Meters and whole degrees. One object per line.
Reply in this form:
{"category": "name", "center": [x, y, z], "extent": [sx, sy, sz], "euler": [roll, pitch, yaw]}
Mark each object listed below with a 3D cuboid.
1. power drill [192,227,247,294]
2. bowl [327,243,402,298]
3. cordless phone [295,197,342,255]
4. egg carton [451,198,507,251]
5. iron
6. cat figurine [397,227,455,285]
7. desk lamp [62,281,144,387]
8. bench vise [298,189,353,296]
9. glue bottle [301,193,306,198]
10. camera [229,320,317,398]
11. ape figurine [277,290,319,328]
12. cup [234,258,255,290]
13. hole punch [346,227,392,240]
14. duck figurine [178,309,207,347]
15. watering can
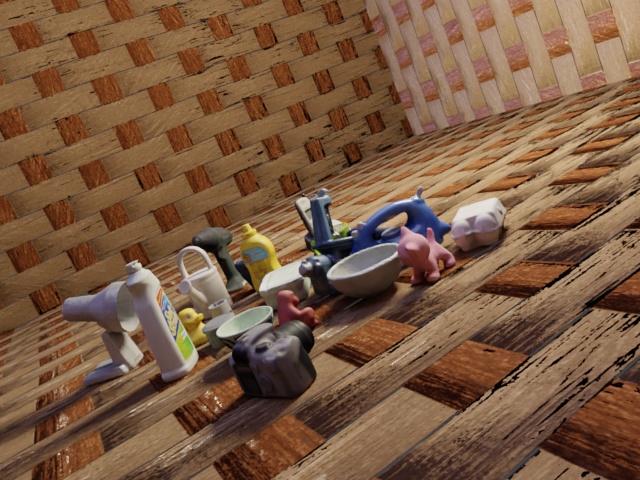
{"category": "power drill", "center": [-0.295, 0.055, 1.712], "extent": [0.075, 0.208, 0.229], "euler": [-21, 12, 10]}
{"category": "bowl", "center": [0.102, 0.073, 1.179], "extent": [0.167, 0.075, 0.167], "euler": [-22, 11, 5]}
{"category": "cordless phone", "center": [0.008, -0.049, 1.650], "extent": [0.093, 0.185, 0.148], "euler": [-13, 15, 41]}
{"category": "egg carton", "center": [0.340, -0.035, 1.218], "extent": [0.107, 0.069, 0.150], "euler": [-17, 13, 27]}
{"category": "iron", "center": [0.156, -0.011, 1.291], "extent": [0.258, 0.141, 0.118], "euler": [-26, 12, -12]}
{"category": "cat figurine", "center": [0.198, 0.020, 1.121], "extent": [0.067, 0.118, 0.128], "euler": [-12, 16, 43]}
{"category": "desk lamp", "center": [-0.510, 0.217, 1.375], "extent": [0.203, 0.214, 0.118], "euler": [-20, 12, 14]}
{"category": "bench vise", "center": [0.022, 0.001, 1.297], "extent": [0.121, 0.220, 0.208], "euler": [-18, 13, 24]}
{"category": "glue bottle", "center": [-0.022, -0.071, 1.838], "extent": [0.037, 0.173, 0.078], "euler": [-23, 12, 1]}
{"category": "camera", "center": [-0.065, 0.181, 0.945], "extent": [0.142, 0.101, 0.137], "euler": [-11, 16, 46]}
{"category": "ape figurine", "center": [-0.055, 0.141, 1.132], "extent": [0.076, 0.092, 0.077], "euler": [-29, 13, -26]}
{"category": "cup", "center": [-0.182, 0.087, 1.627], "extent": [0.091, 0.095, 0.118], "euler": [-21, 12, 9]}
{"category": "hole punch", "center": [0.135, -0.006, 1.437], "extent": [0.101, 0.091, 0.108], "euler": [-31, 14, -34]}
{"category": "duck figurine", "center": [-0.308, 0.204, 1.359], "extent": [0.104, 0.086, 0.078], "euler": [-16, 13, 31]}
{"category": "watering can", "center": [-0.320, 0.110, 1.542], "extent": [0.101, 0.194, 0.172], "euler": [-24, 11, -3]}
